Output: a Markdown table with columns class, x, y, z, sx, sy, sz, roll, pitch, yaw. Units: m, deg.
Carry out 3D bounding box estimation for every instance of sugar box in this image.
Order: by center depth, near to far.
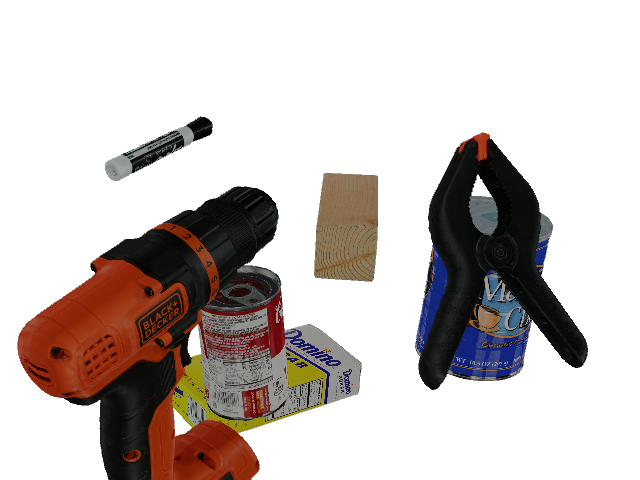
| class | x | y | z | sx | sy | sz | roll | pitch | yaw |
| --- | --- | --- | --- | --- | --- | --- | --- | --- | --- |
| sugar box | -0.056 | 0.136 | 1.053 | 0.175 | 0.048 | 0.093 | -16 | 32 | -32 |

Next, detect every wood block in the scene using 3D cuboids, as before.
| class | x | y | z | sx | sy | sz | roll | pitch | yaw |
| --- | --- | --- | --- | --- | --- | --- | --- | --- | --- |
| wood block | 0.042 | -0.024 | 1.646 | 0.091 | 0.090 | 0.206 | 4 | 25 | 1 |

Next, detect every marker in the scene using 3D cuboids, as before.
| class | x | y | z | sx | sy | sz | roll | pitch | yaw |
| --- | --- | --- | --- | --- | --- | --- | --- | --- | --- |
| marker | -0.139 | -0.083 | 0.943 | 0.020 | 0.020 | 0.120 | 0 | 24 | 42 |

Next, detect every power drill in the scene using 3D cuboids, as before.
| class | x | y | z | sx | sy | sz | roll | pitch | yaw |
| --- | --- | --- | --- | --- | --- | --- | --- | --- | --- |
| power drill | -0.083 | 0.077 | 0.627 | 0.057 | 0.188 | 0.184 | 19 | 40 | 34 |

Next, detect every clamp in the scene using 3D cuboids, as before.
| class | x | y | z | sx | sy | sz | roll | pitch | yaw |
| --- | --- | --- | --- | --- | --- | --- | --- | --- | --- |
| clamp | 0.106 | 0.017 | 0.715 | 0.120 | 0.171 | 0.039 | -15 | -4 | -23 |

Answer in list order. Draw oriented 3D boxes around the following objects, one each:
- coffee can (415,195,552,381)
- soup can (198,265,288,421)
| class | x | y | z | sx | sy | sz | roll | pitch | yaw |
| --- | --- | --- | --- | --- | --- | --- | --- | --- | --- |
| coffee can | 0.147 | 0.042 | 0.973 | 0.103 | 0.140 | 0.103 | 6 | 22 | -3 |
| soup can | -0.060 | 0.080 | 0.825 | 0.068 | 0.102 | 0.068 | -3 | 26 | 1 |
